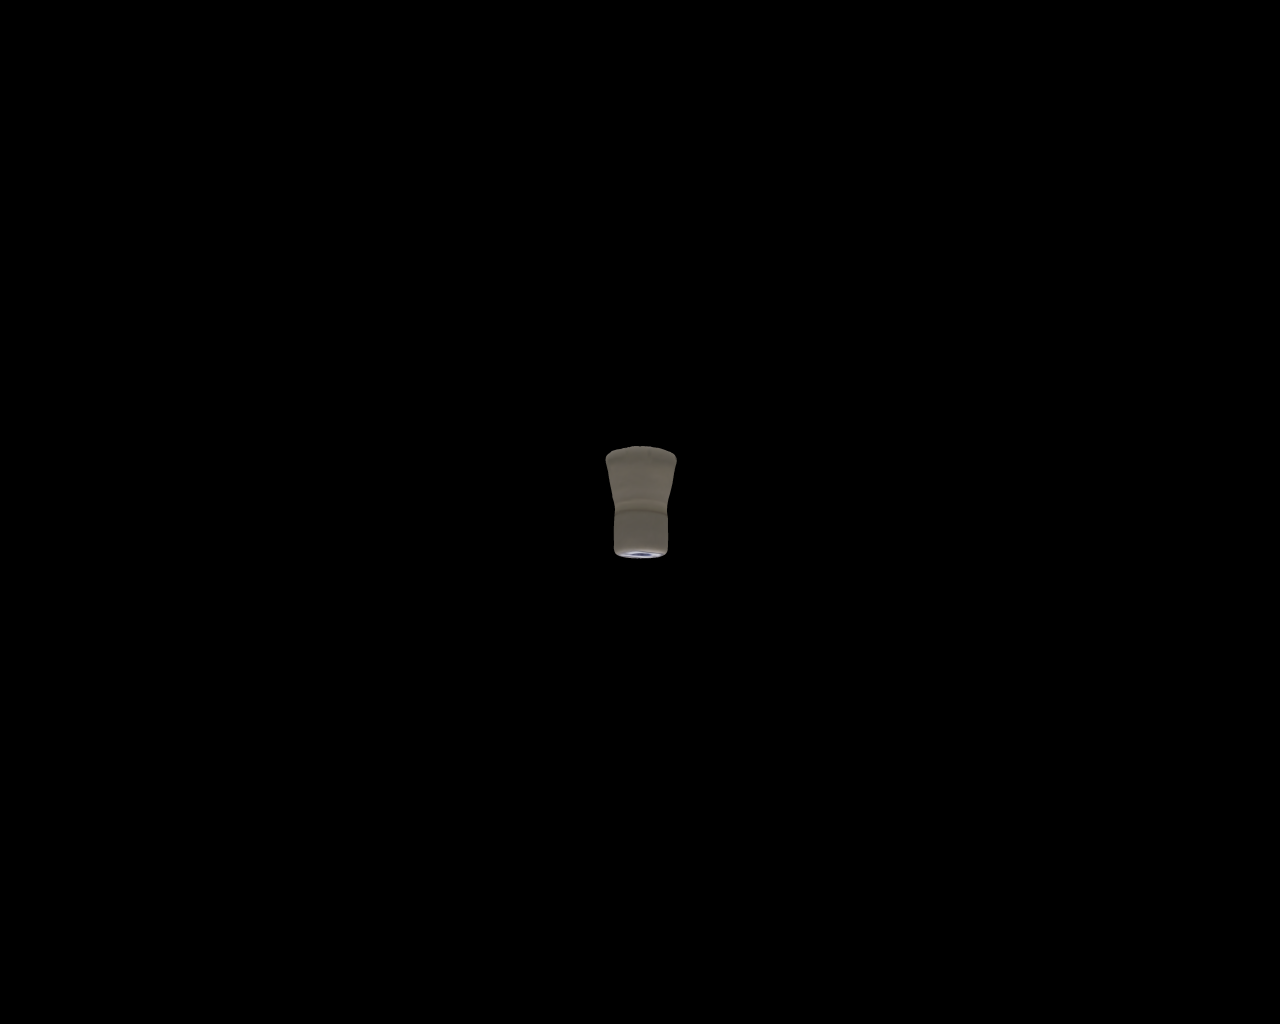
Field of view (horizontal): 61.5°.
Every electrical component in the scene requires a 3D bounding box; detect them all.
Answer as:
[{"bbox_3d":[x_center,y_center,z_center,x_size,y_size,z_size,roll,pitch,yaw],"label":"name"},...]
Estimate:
[{"bbox_3d":[0.001,-0.003,0.650,0.044,0.065,0.044,0,-13,0],"label":"electrical component"}]
